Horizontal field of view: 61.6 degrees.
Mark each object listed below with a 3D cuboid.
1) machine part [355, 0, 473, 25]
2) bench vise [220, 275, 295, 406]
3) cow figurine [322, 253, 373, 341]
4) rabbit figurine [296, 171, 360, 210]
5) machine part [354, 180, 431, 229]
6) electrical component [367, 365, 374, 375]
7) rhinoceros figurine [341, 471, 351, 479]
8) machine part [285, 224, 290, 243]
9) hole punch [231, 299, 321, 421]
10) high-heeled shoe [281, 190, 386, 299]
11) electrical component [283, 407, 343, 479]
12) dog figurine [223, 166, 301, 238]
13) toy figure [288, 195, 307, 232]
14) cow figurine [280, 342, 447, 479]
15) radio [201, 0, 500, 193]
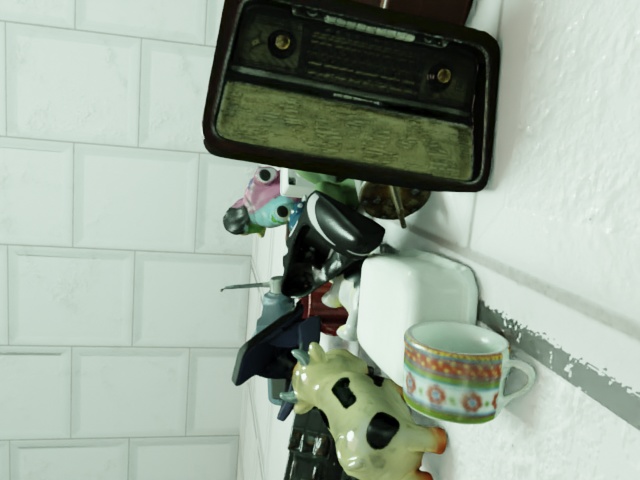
[{"bbox_3d":[0.084,-0.267,0.542,0.202,0.087,0.200,-102,19,-55],"label":"machine part"},{"bbox_3d":[-0.065,0.148,0.919,0.241,0.129,0.223,-80,-22,-75],"label":"bench vise"},{"bbox_3d":[0.047,0.049,0.680,0.167,0.068,0.098,-119,39,-62],"label":"cow figurine"},{"bbox_3d":[0.027,-0.099,0.781,0.159,0.121,0.170,-121,15,-61],"label":"rabbit figurine"},{"bbox_3d":[0.068,-0.107,0.598,0.079,0.079,0.243,105,163,-45],"label":"machine part"},{"bbox_3d":[0.052,0.218,0.665,0.078,0.045,0.102,-119,33,-65],"label":"electrical component"},{"bbox_3d":[0.006,0.279,0.803,0.190,0.073,0.112,-101,19,-51],"label":"rhinoceros figurine"},{"bbox_3d":[-0.031,-0.033,1.106,0.179,0.056,0.179,-177,90,-76],"label":"machine part"},{"bbox_3d":[-0.041,0.158,0.697,0.092,0.116,0.142,37,141,19],"label":"hole punch"},{"bbox_3d":[-0.004,0.025,0.598,0.145,0.086,0.249,-62,7,6],"label":"high-heeled shoe"},{"bbox_3d":[0.000,0.258,0.682,0.114,0.058,0.134,60,-140,-67],"label":"electrical component"},{"bbox_3d":[-0.082,-0.074,1.001,0.108,0.191,0.219,61,155,0],"label":"dog figurine"},{"bbox_3d":[0.000,-0.002,0.764,0.058,0.154,0.064,-43,44,4],"label":"toy figure"},{"bbox_3d":[0.033,0.175,0.558,0.195,0.127,0.085,-128,53,-70],"label":"cow figurine"},{"bbox_3d":[0.026,-0.117,0.437,0.073,0.230,0.131,-167,85,-77],"label":"radio"}]
